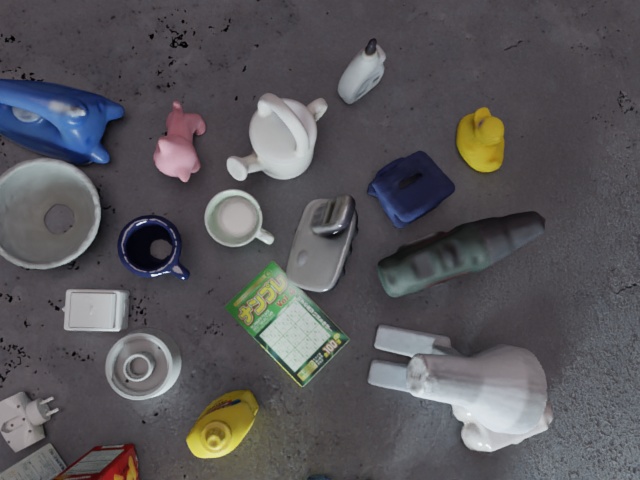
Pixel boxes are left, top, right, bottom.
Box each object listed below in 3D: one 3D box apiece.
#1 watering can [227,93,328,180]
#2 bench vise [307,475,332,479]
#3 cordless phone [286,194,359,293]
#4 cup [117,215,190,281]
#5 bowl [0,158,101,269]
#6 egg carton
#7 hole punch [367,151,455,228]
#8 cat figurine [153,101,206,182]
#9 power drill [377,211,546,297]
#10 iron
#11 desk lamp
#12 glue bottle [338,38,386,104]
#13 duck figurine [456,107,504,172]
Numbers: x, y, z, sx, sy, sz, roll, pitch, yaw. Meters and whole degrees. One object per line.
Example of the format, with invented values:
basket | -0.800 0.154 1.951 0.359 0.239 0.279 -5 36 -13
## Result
watering can | -0.059 -0.152 0.850 0.101 0.194 0.173 28 83 -1
bench vise | 0.019 0.452 0.783 0.121 0.219 0.207 -22 86 -6
cordless phone | 0.008 0.003 0.844 0.094 0.185 0.148 14 83 -2
cup | -0.239 0.021 0.870 0.118 0.095 0.092 39 83 1
bowl | -0.409 -0.037 0.873 0.167 0.074 0.167 0 84 -4
egg carton | 0.284 0.265 0.896 0.150 0.069 0.107 -20 86 -6
hole punch | 0.142 -0.083 0.909 0.109 0.091 0.101 -33 87 -6
cat figurine | -0.219 -0.148 0.876 0.067 0.117 0.128 3 84 -3
power drill | 0.188 0.020 0.843 0.229 0.208 0.075 -22 86 -6
iron | -0.440 -0.200 0.854 0.258 0.141 0.119 15 83 -2
desk lamp | 0.187 0.196 0.823 0.203 0.213 0.118 10 84 -3
glue bottle | 0.070 -0.268 0.881 0.078 0.173 0.037 -38 88 -6
duck figurine | 0.270 -0.166 0.929 0.077 0.086 0.104 -18 86 -5
